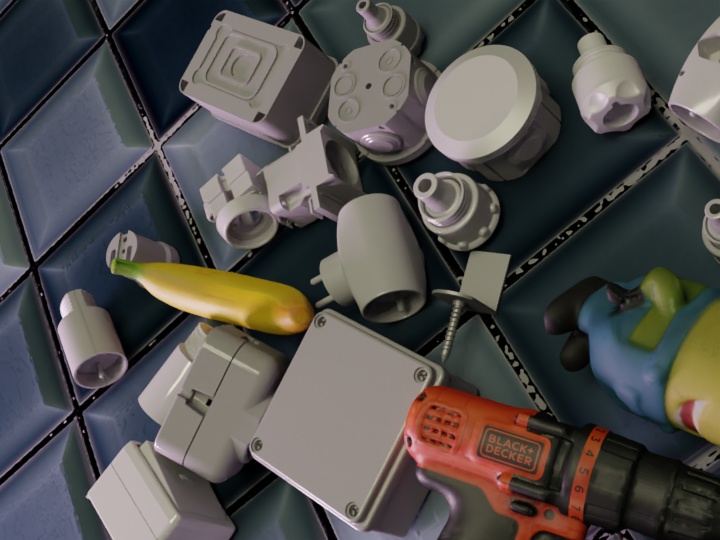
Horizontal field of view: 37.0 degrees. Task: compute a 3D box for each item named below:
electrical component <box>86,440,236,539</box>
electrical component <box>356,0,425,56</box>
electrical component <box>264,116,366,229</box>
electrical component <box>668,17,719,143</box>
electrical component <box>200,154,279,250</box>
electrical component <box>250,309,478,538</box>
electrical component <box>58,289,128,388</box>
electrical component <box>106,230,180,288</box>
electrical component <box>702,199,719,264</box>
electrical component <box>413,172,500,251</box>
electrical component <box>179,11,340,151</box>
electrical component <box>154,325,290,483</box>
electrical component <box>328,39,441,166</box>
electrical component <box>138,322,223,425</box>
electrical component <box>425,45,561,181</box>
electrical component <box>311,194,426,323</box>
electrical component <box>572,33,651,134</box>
[{"bbox_3d":[-0.133,0.169,0.744,0.061,0.062,0.096,-51,50,8],"label":"electrical component"},{"bbox_3d":[0.019,-0.176,0.777,0.035,0.061,0.035,-15,63,31],"label":"electrical component"},{"bbox_3d":[-0.034,-0.065,0.784,0.064,0.042,0.081,-29,56,28],"label":"electrical component"},{"bbox_3d":[0.227,-0.108,0.603,0.077,0.043,0.079,-55,39,5],"label":"electrical component"},{"bbox_3d":[-0.088,-0.049,0.814,0.066,0.048,0.055,-39,45,17],"label":"electrical component"},{"bbox_3d":[0.001,0.095,0.681,0.109,0.056,0.108,25,87,40],"label":"electrical component"},{"bbox_3d":[-0.220,0.051,0.870,0.043,0.043,0.081,-42,52,15],"label":"electrical component"},{"bbox_3d":[-0.174,-0.008,0.859,0.040,0.046,0.040,-15,63,31],"label":"electrical component"},{"bbox_3d":[0.201,-0.022,0.579,0.035,0.061,0.035,-15,63,31],"label":"electrical component"},{"bbox_3d":[0.058,-0.043,0.693,0.048,0.062,0.048,-15,63,31],"label":"electrical component"},{"bbox_3d":[-0.076,-0.146,0.838,0.113,0.057,0.078,28,89,40],"label":"electrical component"},{"bbox_3d":[-0.090,0.093,0.734,0.059,0.054,0.095,27,95,10],"label":"electrical component"},{"bbox_3d":[0.020,-0.119,0.760,0.080,0.051,0.080,-15,63,31],"label":"electrical component"},{"bbox_3d":[-0.121,0.074,0.787,0.081,0.043,0.043,-52,50,7],"label":"electrical component"},{"bbox_3d":[0.087,-0.101,0.703,0.080,0.051,0.080,-15,63,31],"label":"electrical component"},{"bbox_3d":[0.000,0.000,0.729,0.079,0.044,0.077,-29,57,24],"label":"electrical component"},{"bbox_3d":[0.152,-0.119,0.668,0.043,0.043,0.062,-28,56,24],"label":"electrical component"}]
